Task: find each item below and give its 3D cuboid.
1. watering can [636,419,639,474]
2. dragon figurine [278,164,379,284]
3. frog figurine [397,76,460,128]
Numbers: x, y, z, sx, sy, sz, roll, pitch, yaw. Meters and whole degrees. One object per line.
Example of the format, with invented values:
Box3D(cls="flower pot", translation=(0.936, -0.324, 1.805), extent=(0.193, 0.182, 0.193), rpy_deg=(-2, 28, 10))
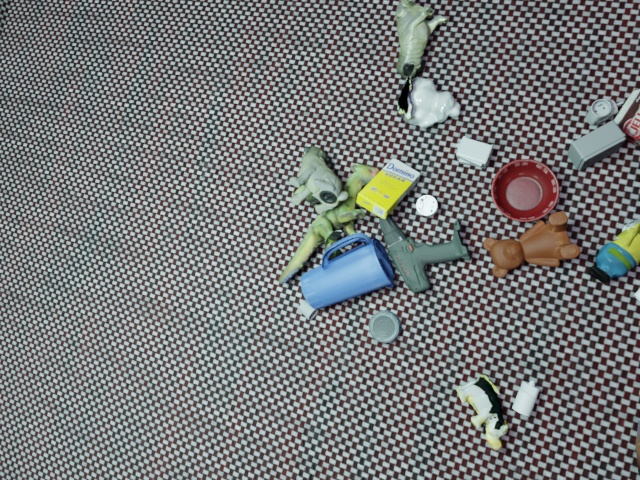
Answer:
Box3D(cls="watering can", translation=(0.810, 0.510, 1.106), extent=(0.224, 0.103, 0.350), rpy_deg=(-2, 82, 19))
Box3D(cls="dragon figurine", translation=(0.004, -0.074, 1.479), extent=(0.408, 0.120, 0.247), rpy_deg=(-33, 57, 10))
Box3D(cls="frog figurine", translation=(0.301, -0.377, 1.419), extent=(0.159, 0.121, 0.139), rpy_deg=(2, 73, -17))
